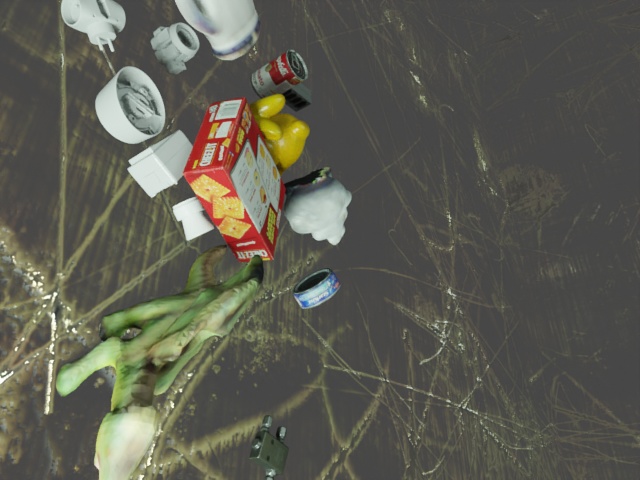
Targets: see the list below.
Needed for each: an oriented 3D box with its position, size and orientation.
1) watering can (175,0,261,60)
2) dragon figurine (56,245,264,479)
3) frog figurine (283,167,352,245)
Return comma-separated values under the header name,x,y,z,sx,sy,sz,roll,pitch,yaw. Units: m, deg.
name,x,y,z,sx,sy,sz,roll,pitch,yaw
watering can,-0.183,-0.485,0.969,0.219,0.104,0.356,63,28,-43
dragon figurine,-0.146,0.092,0.603,0.121,0.240,0.420,50,38,-21
frog figurine,0.003,-0.052,1.026,0.139,0.123,0.157,-32,111,-25
